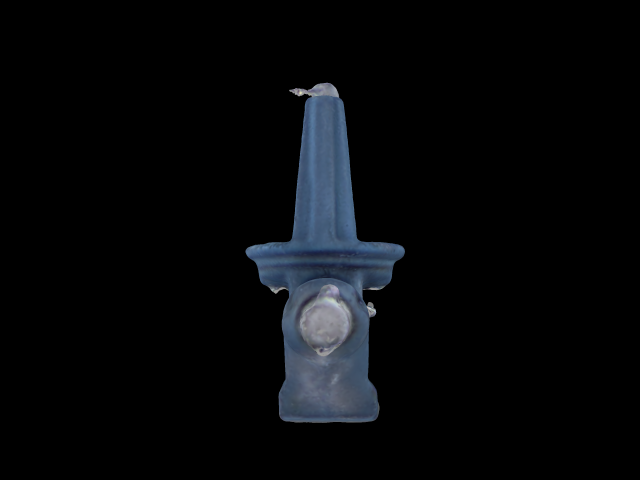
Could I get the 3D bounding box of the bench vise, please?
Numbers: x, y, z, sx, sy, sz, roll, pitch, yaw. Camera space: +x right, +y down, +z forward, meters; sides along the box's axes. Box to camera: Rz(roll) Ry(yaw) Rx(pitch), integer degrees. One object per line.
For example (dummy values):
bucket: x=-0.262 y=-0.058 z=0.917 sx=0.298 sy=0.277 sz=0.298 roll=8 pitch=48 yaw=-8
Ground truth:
bench vise: x=0.015 y=0.001 z=0.403 sx=0.122 sy=0.220 sz=0.207 roll=-4 pitch=14 yaw=-17
